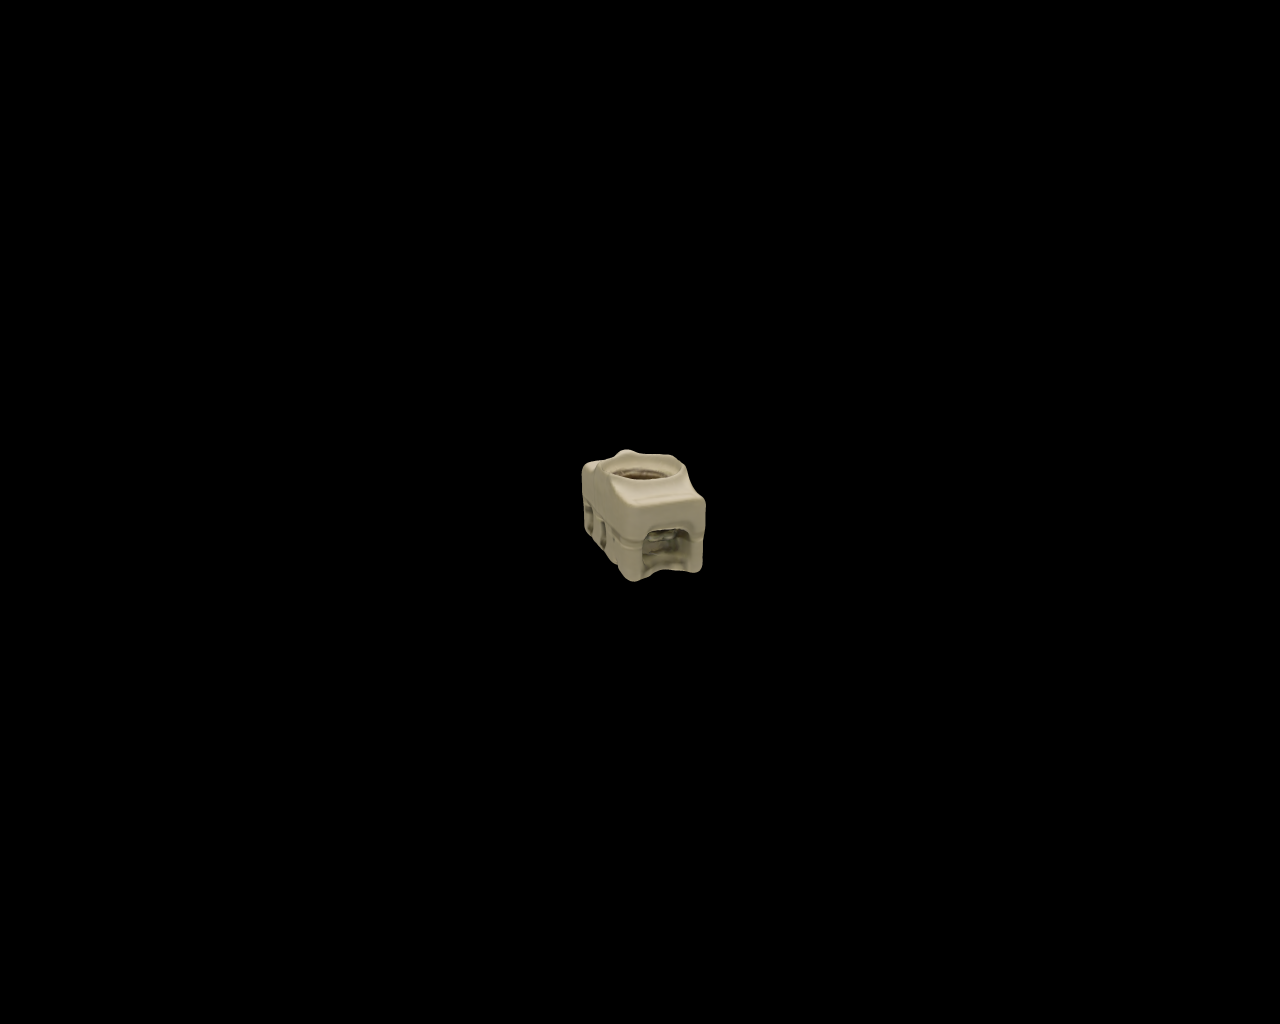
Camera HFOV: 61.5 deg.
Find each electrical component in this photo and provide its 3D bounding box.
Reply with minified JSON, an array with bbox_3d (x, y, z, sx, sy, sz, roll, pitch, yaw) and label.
[{"bbox_3d":[0.001,-0.003,0.650,0.050,0.055,0.089,-7,22,-18],"label":"electrical component"}]
